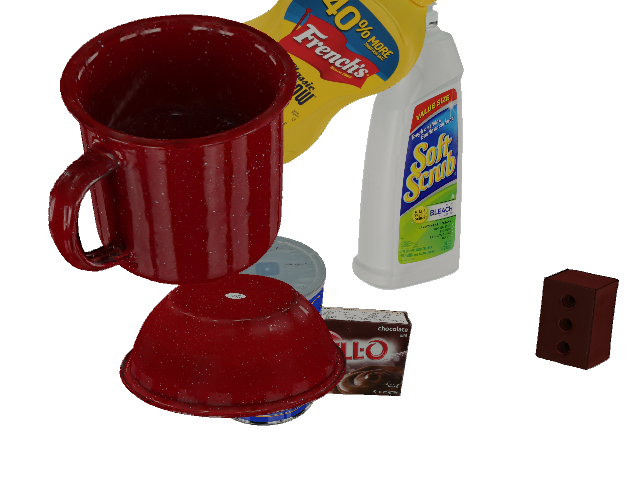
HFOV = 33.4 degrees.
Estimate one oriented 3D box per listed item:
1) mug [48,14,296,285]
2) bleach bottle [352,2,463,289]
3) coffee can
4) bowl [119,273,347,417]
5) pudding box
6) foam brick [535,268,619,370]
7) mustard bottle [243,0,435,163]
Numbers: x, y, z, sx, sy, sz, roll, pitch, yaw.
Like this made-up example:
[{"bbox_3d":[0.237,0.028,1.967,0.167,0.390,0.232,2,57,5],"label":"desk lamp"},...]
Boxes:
[{"bbox_3d":[-0.064,-0.029,0.440,0.093,0.081,0.117,26,48,24],"label":"mug"},{"bbox_3d":[0.081,-0.087,0.965,0.102,0.251,0.068,-13,23,-29],"label":"bleach bottle"},{"bbox_3d":[-0.050,0.081,0.964,0.103,0.140,0.103,3,34,-2],"label":"coffee can"},{"bbox_3d":[-0.061,0.064,0.753,0.162,0.055,0.162,0,18,0],"label":"bowl"},{"bbox_3d":[0.036,0.119,1.151,0.113,0.090,0.039,3,24,-10],"label":"pudding box"},{"bbox_3d":[0.233,0.071,0.968,0.053,0.078,0.051,13,18,36],"label":"foam brick"},{"bbox_3d":[0.010,-0.132,0.692,0.192,0.096,0.058,-33,23,32],"label":"mustard bottle"}]
